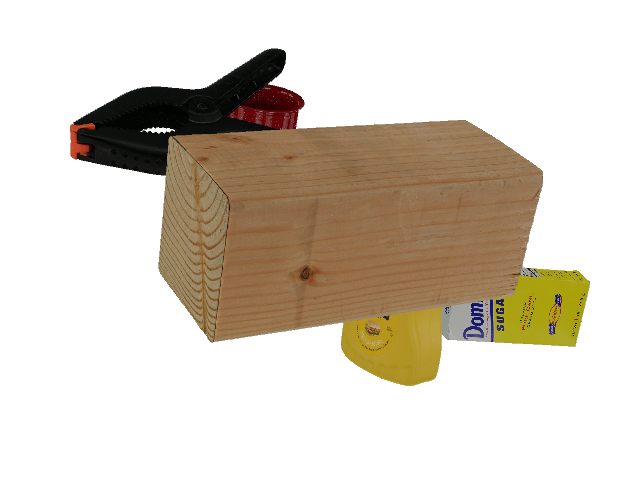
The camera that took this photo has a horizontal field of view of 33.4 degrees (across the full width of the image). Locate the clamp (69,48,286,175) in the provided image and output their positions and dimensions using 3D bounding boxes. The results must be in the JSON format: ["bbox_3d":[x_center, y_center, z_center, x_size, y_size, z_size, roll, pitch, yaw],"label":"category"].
[{"bbox_3d":[-0.083,-0.084,0.814,0.209,0.036,0.165,-16,45,-27],"label":"clamp"}]

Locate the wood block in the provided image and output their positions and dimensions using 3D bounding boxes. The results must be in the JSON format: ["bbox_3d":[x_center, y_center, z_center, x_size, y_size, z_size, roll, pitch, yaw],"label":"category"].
[{"bbox_3d":[0.018,-0.012,0.639,0.205,0.091,0.090,-6,30,-28],"label":"wood block"}]

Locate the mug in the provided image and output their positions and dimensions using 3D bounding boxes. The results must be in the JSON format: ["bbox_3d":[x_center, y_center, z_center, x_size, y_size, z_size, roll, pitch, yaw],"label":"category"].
[{"bbox_3d":[-0.066,-0.130,1.226,0.093,0.081,0.117,16,27,13],"label":"mug"}]

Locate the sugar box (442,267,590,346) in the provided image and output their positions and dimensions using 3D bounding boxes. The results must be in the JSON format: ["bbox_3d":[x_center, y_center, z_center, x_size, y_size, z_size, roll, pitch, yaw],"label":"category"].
[{"bbox_3d":[0.241,0.081,1.335,0.176,0.093,0.048,3,19,-15],"label":"sugar box"}]

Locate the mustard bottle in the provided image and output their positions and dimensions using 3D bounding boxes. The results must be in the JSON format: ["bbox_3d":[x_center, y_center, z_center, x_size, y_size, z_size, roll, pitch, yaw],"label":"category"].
[{"bbox_3d":[0.071,0.023,0.926,0.058,0.192,0.096,-7,22,-41],"label":"mustard bottle"}]
